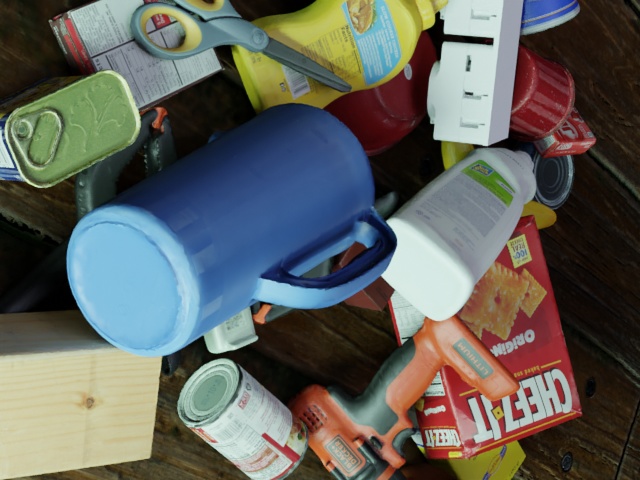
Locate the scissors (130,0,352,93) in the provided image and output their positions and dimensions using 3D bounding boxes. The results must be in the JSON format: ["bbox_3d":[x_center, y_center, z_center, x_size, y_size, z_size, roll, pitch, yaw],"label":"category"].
[{"bbox_3d":[-0.066,-0.148,0.837,0.201,0.016,0.096,39,66,-23],"label":"scissors"}]

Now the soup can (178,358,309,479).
[{"bbox_3d":[-0.065,0.156,0.916,0.102,0.069,0.068,47,64,-35],"label":"soup can"}]

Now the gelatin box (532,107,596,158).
[{"bbox_3d":[0.253,-0.134,1.172,0.073,0.030,0.089,-8,60,-42],"label":"gelatin box"}]

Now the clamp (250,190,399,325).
[{"bbox_3d":[-0.006,0.001,0.943,0.120,0.039,0.171,19,83,3],"label":"clamp"}]

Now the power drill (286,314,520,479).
[{"bbox_3d":[0.089,0.166,0.975,0.187,0.057,0.184,-42,91,3],"label":"power drill"}]

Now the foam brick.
[{"bbox_3d":[0.034,0.023,1.004,0.078,0.051,0.053,49,65,-34],"label":"foam brick"}]

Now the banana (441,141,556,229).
[{"bbox_3d":[0.182,-0.061,1.129,0.069,0.037,0.197,-45,120,-2],"label":"banana"}]

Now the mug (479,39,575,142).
[{"bbox_3d":[0.200,-0.165,1.111,0.081,0.093,0.117,13,45,-52],"label":"mug"}]

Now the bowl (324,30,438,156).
[{"bbox_3d":[0.062,-0.159,1.008,0.161,0.055,0.162,-6,99,-43],"label":"bowl"}]

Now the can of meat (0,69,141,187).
[{"bbox_3d":[-0.194,-0.080,0.759,0.101,0.084,0.057,-34,117,-35],"label":"can of meat"}]

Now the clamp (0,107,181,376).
[{"bbox_3d":[-0.150,0.000,0.839,0.164,0.036,0.210,30,74,-37],"label":"clamp"}]

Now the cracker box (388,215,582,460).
[{"bbox_3d":[0.163,0.094,1.069,0.163,0.072,0.214,-12,87,-32],"label":"cracker box"}]

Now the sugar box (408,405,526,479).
[{"bbox_3d":[0.151,0.204,1.137,0.093,0.048,0.176,-50,126,-28],"label":"sugar box"}]

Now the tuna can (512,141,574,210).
[{"bbox_3d":[0.250,-0.076,1.205,0.085,0.034,0.086,-6,99,-42],"label":"tuna can"}]

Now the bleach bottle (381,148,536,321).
[{"bbox_3d":[0.147,-0.024,1.010,0.102,0.068,0.250,42,41,10],"label":"bleach bottle"}]

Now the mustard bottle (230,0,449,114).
[{"bbox_3d":[0.024,-0.172,0.916,0.191,0.058,0.096,-27,122,-9],"label":"mustard bottle"}]

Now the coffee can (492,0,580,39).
[{"bbox_3d":[0.200,-0.289,1.088,0.102,0.103,0.140,-33,116,-36],"label":"coffee can"}]

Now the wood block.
[{"bbox_3d":[-0.222,0.105,0.724,0.205,0.090,0.091,0,104,-35],"label":"wood block"}]

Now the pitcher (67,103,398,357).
[{"bbox_3d":[-0.059,-0.005,0.780,0.242,0.149,0.145,-36,108,-54],"label":"pitcher"}]

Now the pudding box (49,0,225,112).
[{"bbox_3d":[-0.140,-0.150,0.826,0.113,0.039,0.090,-32,107,-34],"label":"pudding box"}]
